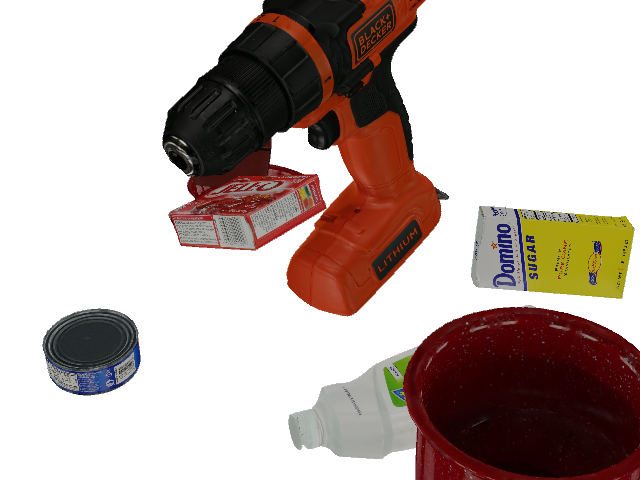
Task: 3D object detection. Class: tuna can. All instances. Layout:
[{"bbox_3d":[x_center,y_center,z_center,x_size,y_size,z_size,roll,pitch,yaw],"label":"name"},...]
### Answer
[{"bbox_3d":[-0.208,0.102,0.976,0.086,0.034,0.086,0,35,0],"label":"tuna can"}]

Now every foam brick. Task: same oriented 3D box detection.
[{"bbox_3d":[-0.091,-0.088,1.111,0.078,0.051,0.053,5,31,-2],"label":"foam brick"}]

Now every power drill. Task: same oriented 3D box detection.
[{"bbox_3d":[0.004,-0.047,0.566,0.057,0.187,0.184,28,58,31],"label":"power drill"}]

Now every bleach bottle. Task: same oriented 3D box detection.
[{"bbox_3d":[0.092,0.125,0.899,0.250,0.068,0.103,-12,31,-19],"label":"bleach bottle"}]

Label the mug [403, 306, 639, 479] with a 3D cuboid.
[{"bbox_3d":[0.089,0.086,0.398,0.117,0.081,0.093,4,36,9],"label":"mug"}]

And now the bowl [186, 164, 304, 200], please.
[{"bbox_3d":[-0.085,-0.043,1.316,0.162,0.055,0.162,4,25,-2],"label":"bowl"}]

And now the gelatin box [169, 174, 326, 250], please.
[{"bbox_3d":[-0.053,-0.022,0.760,0.089,0.030,0.073,3,26,47],"label":"gelatin box"}]

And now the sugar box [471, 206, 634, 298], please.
[{"bbox_3d":[0.271,0.014,1.256,0.176,0.093,0.048,3,21,0],"label":"sugar box"}]
